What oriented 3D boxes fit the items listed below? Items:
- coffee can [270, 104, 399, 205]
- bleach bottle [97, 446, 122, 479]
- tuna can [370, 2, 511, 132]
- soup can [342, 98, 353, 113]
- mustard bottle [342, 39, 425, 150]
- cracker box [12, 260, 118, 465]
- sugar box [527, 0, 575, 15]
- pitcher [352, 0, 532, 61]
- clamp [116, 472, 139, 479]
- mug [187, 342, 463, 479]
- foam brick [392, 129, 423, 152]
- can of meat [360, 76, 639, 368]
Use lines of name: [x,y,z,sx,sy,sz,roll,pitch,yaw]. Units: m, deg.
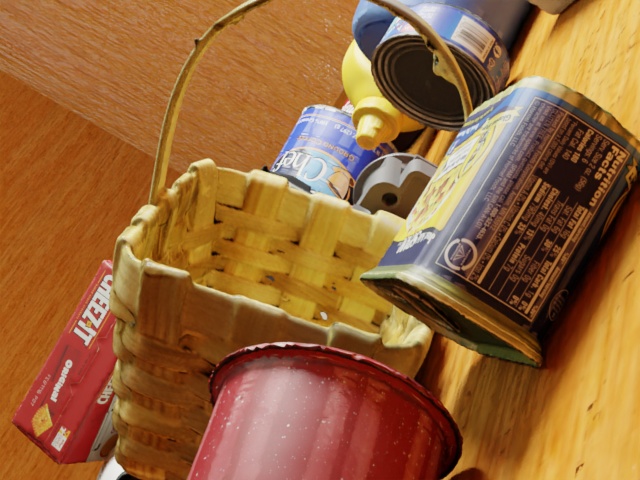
coffee can: [-0.003,-0.037,0.972,0.140,0.103,0.103,-62,5,-15]
bleach bottle: [-0.113,0.212,0.807,0.068,0.102,0.251,-67,14,-7]
tuna can: [0.078,-0.111,0.686,0.033,0.086,0.086,-60,4,-28]
soup can: [0.037,-0.090,1.079,0.102,0.068,0.068,-62,5,-13]
mustard bottle: [0.071,-0.147,0.896,0.191,0.096,0.058,-63,7,-34]
cracker box: [-0.157,0.112,0.966,0.164,0.072,0.213,-60,-23,4]
sugar box: [0.173,-0.226,0.622,0.176,0.048,0.093,-60,5,-9]
pitcher: [0.112,-0.228,0.783,0.242,0.145,0.149,-65,-23,-16]
clamp: [-0.169,0.262,0.684,0.210,0.036,0.164,-55,14,40]
mug: [-0.004,0.101,0.363,0.117,0.093,0.081,78,-156,-48]
foam brick: [0.075,-0.125,0.984,0.051,0.053,0.078,-63,5,-27]
can of meat: [0.065,-0.006,0.390,0.084,0.057,0.102,-59,5,-6]
